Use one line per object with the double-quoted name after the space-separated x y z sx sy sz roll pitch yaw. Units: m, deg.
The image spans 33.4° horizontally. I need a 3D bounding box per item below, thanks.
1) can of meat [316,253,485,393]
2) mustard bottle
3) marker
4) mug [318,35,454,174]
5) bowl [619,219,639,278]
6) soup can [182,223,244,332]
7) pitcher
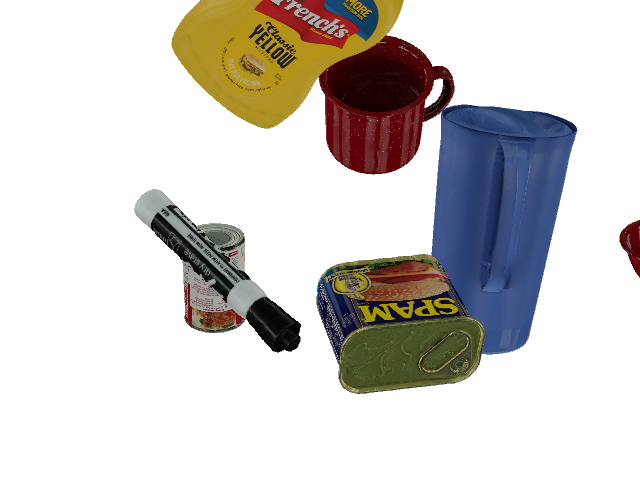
0.053 0.056 0.754 0.102 0.057 0.084 -5 34 -12 "can of meat"
-0.003 -0.156 0.688 0.096 0.058 0.192 41 -53 -20 "mustard bottle"
-0.052 0.015 0.543 0.121 0.020 0.020 41 22 28 "marker"
0.056 -0.113 0.889 0.117 0.093 0.081 -18 -35 -12 "mug"
0.403 0.026 1.150 0.162 0.055 0.162 -2 24 1 "bowl"
-0.116 0.040 1.169 0.068 0.102 0.068 1 25 -1 "soup can"
0.174 -0.008 1.078 0.148 0.243 0.145 -13 26 -41 "pitcher"
